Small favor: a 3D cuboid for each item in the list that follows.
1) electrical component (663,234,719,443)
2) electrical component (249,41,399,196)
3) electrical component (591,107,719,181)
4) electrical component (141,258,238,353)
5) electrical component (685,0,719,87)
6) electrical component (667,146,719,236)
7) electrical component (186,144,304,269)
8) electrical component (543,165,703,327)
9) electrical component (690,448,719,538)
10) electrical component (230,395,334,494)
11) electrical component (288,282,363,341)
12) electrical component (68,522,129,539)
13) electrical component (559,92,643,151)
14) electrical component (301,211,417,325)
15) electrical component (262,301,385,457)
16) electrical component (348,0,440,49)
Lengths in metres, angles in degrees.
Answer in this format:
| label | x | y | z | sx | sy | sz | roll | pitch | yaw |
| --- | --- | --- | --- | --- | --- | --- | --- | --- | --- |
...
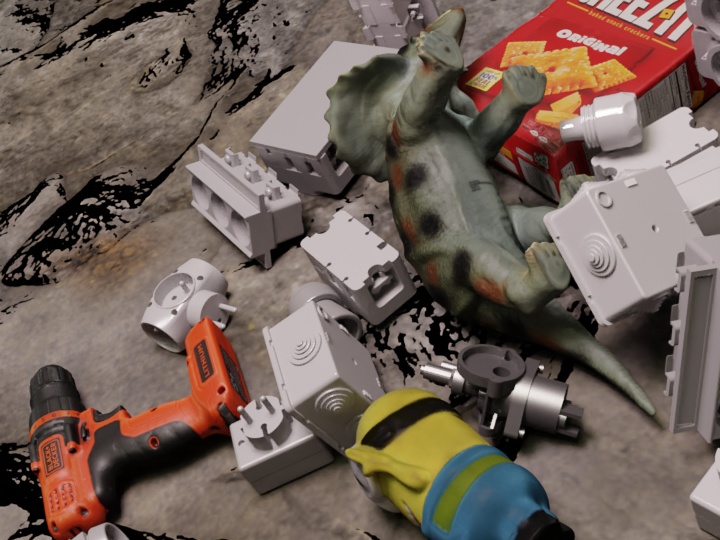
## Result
| label | x | y | z | sx | sy | sz | roll | pitch | yaw |
| --- | --- | --- | --- | --- | --- | --- | --- | --- | --- |
| electrical component | 0.237 | 0.041 | 0.697 | 0.079 | 0.121 | 0.063 | -9 | 29 | -10 |
| electrical component | -0.022 | -0.149 | 1.059 | 0.089 | 0.061 | 0.150 | 16 | 59 | 37 |
| electrical component | 0.240 | -0.078 | 0.863 | 0.089 | 0.055 | 0.050 | -30 | 43 | -1 |
| electrical component | -0.144 | 0.035 | 0.963 | 0.079 | 0.044 | 0.077 | 13 | 57 | 36 |
| electrical component | 0.337 | -0.174 | 0.804 | 0.060 | 0.105 | 0.186 | -45 | 45 | -15 |
| electrical component | 0.252 | -0.045 | 0.822 | 0.096 | 0.061 | 0.061 | -24 | 44 | 5 |
| electrical component | -0.108 | -0.066 | 1.023 | 0.063 | 0.078 | 0.121 | -22 | 39 | -26 |
| electrical component | 0.190 | -0.019 | 0.745 | 0.100 | 0.048 | 0.099 | -19 | 77 | -34 |
| electrical component | 0.240 | 0.126 | 0.659 | 0.047 | 0.076 | 0.065 | 27 | 65 | 42 |
| electrical component | -0.067 | 0.122 | 0.819 | 0.066 | 0.076 | 0.047 | -25 | 43 | 4 |
| electrical component | -0.030 | 0.041 | 0.899 | 0.045 | 0.045 | 0.055 | -36 | 43 | -8 |
| electrical component | -0.203 | 0.225 | 0.816 | 0.055 | 0.048 | 0.066 | -38 | 44 | 1 |
| electrical component | 0.190 | -0.115 | 0.848 | 0.062 | 0.043 | 0.043 | -9 | 47 | 19 |
| electrical component | 0.000 | 0.000 | 0.914 | 0.050 | 0.055 | 0.089 | -40 | 44 | -11 |
| electrical component | -0.022 | 0.082 | 0.819 | 0.048 | 0.100 | 0.099 | -35 | 42 | 12 |
| electrical component | 0.035 | -0.261 | 1.091 | 0.079 | 0.121 | 0.063 | 3 | 54 | 29 |
